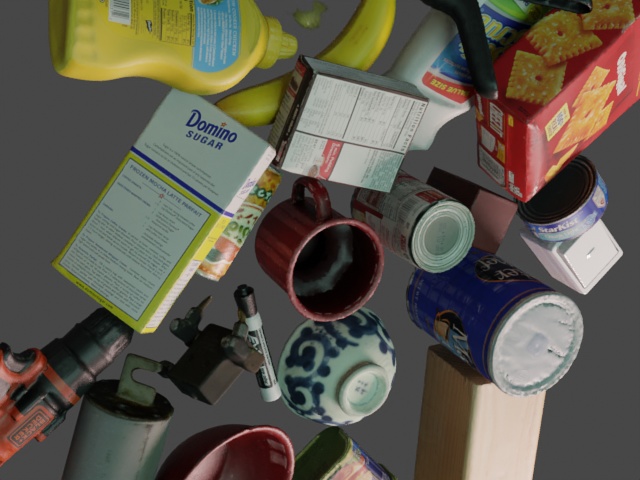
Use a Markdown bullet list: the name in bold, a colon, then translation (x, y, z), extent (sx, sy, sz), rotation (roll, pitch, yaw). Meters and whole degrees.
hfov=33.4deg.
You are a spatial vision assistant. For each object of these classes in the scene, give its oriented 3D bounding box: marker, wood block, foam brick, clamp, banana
- **marker**: translation (-0.057, 0.092, 0.960), extent (0.020, 0.020, 0.121), rotation (-24, 120, -19)
- **wood block**: translation (0.159, 0.212, 1.089), extent (0.090, 0.091, 0.206), rotation (-7, 114, -26)
- **foam brick**: translation (0.133, -0.028, 0.981), extent (0.051, 0.078, 0.053), rotation (19, 100, -33)
- **clamp**: translation (0.120, -0.197, 0.864), extent (0.120, 0.171, 0.039), rotation (-50, 170, -13)
- **banana**: translation (0.000, -0.149, 0.882), extent (0.197, 0.037, 0.069), rotation (-46, 102, -8)

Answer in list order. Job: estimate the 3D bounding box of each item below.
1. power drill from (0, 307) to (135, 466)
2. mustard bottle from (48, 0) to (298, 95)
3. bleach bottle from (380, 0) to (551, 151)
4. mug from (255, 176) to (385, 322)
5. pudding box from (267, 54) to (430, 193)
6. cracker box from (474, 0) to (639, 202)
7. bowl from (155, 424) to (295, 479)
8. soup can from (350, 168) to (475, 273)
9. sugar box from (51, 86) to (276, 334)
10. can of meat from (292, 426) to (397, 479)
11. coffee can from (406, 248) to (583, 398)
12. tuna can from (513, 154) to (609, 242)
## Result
- **power drill**: translation (-0.245, 0.080, 0.807), extent (0.184, 0.057, 0.187), rotation (-44, 136, -14)
- **mustard bottle**: translation (-0.102, -0.159, 0.796), extent (0.191, 0.058, 0.096), rotation (4, 77, -31)
- **bleach bottle**: translation (0.129, -0.165, 0.932), extent (0.102, 0.068, 0.251), rotation (36, 93, -36)
- **mug**: translation (-0.006, 0.001, 0.911), extent (0.093, 0.082, 0.117), rotation (-19, 119, -22)
- **pudding box**: translation (0.022, -0.092, 0.865), extent (0.113, 0.039, 0.090), rotation (9, 115, -30)
- **cracker box**: translation (0.235, -0.150, 0.947), extent (0.213, 0.072, 0.164), rotation (-41, 157, -8)
- **bowl**: translation (-0.098, 0.223, 0.954), extent (0.161, 0.055, 0.162), rotation (-30, 135, -35)
- **soup can**: translation (0.080, -0.019, 0.940), extent (0.068, 0.102, 0.068), rotation (-11, 115, -26)
- **sugar box**: translation (-0.121, -0.025, 0.832), extent (0.093, 0.048, 0.176), rotation (36, 90, 8)
- **can of meat**: translation (0.012, 0.242, 1.041), extent (0.102, 0.058, 0.084), rotation (-45, 123, -5)
- **coffee can**: translation (0.160, 0.070, 0.999), extent (0.102, 0.140, 0.103), rotation (-11, 116, -25)
- **tuna can**: translation (0.232, -0.040, 1.027), extent (0.086, 0.086, 0.033), rotation (-47, 127, -5)
